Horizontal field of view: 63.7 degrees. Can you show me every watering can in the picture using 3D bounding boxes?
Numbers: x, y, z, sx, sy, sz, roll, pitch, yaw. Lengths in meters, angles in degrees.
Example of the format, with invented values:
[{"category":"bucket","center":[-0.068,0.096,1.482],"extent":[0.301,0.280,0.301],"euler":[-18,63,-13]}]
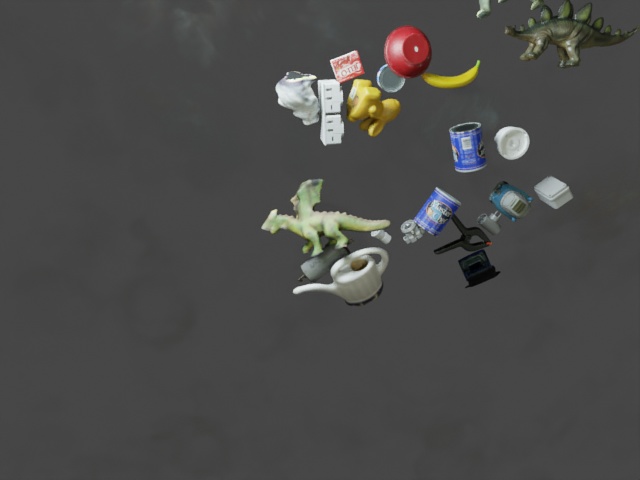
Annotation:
[{"category":"watering can","center":[0.091,0.149,1.792],"extent":[0.348,0.106,0.219],"euler":[-28,131,-2]}]

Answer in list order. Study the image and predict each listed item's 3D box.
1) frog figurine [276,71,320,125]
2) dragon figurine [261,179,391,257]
[{"category":"frog figurine","center":[-0.066,-0.426,1.588],"extent":[0.137,0.125,0.156],"euler":[9,124,24]},{"category":"dragon figurine","center":[0.005,-0.086,1.707],"extent":[0.409,0.123,0.242],"euler":[-20,94,9]}]
